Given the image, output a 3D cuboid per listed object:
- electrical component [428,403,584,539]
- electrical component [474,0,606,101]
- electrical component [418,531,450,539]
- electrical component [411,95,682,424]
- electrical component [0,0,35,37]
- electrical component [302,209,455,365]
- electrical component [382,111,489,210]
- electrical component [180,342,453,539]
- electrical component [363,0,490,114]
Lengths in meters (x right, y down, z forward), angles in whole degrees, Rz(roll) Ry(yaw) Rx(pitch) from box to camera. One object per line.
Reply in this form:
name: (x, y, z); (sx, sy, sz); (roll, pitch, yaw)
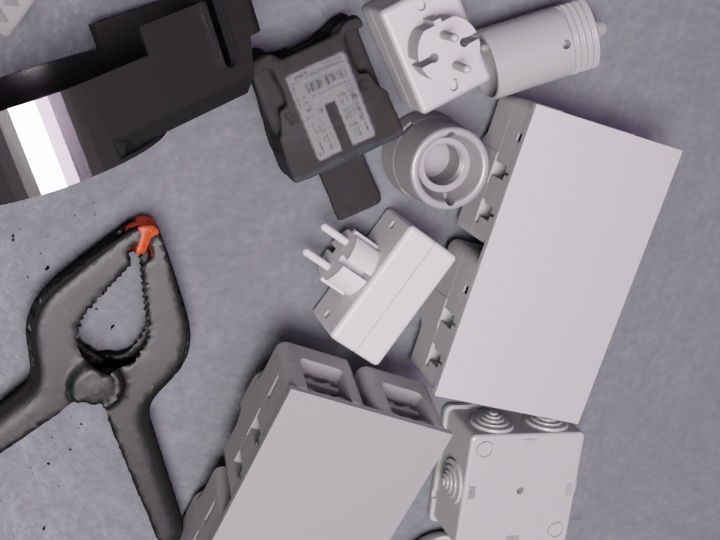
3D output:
electrical component: (0.100, 0.140, 0.736); (0.100, 0.048, 0.099); (1, 107, -18)
electrical component: (0.111, -0.136, 0.653); (0.081, 0.043, 0.043); (-19, 112, -11)
electrical component: (0.060, 0.218, 0.752); (0.048, 0.048, 0.062); (-8, 116, -15)
electrical component: (0.113, -0.007, 0.686); (0.105, 0.060, 0.186); (14, 103, -21)
electrical component: (-0.170, -0.174, 0.541); (0.047, 0.083, 0.075); (32, 57, -23)
electrical component: (0.000, 0.000, 0.660); (0.076, 0.047, 0.083); (34, 95, -24)
electrical component: (0.047, -0.066, 0.653); (0.055, 0.047, 0.055); (-5, 109, -16)
electrical component: (-0.038, 0.143, 0.670); (0.105, 0.060, 0.186); (19, 113, -22)
electrical component: (0.044, -0.128, 0.616); (0.047, 0.076, 0.065); (-29, 113, -7)
